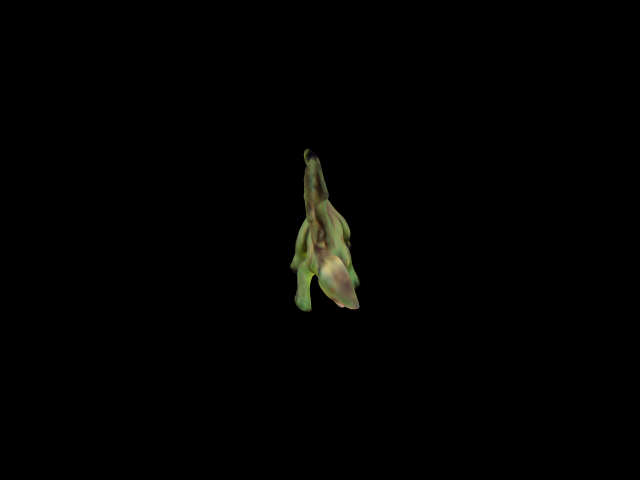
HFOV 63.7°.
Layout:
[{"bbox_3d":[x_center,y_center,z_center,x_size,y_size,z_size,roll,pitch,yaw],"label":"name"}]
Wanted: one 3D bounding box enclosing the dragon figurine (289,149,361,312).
[{"bbox_3d":[0.003,-0.043,0.850,0.122,0.420,0.237,-7,-42,-6],"label":"dragon figurine"}]
